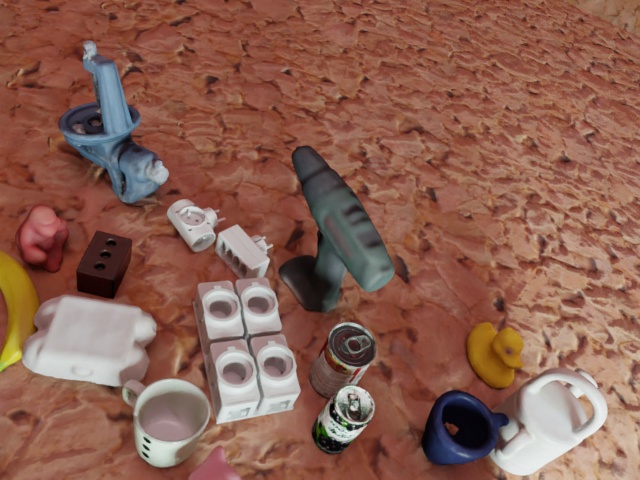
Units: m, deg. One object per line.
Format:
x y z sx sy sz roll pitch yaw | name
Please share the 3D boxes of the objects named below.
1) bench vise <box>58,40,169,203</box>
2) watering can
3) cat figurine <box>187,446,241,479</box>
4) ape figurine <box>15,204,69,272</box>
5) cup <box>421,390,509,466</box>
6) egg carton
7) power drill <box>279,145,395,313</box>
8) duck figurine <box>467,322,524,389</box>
-0.305 -0.181 0.880 0.207 0.219 0.121 26 47 1 | bench vise
0.312 0.234 0.782 0.101 0.194 0.173 33 47 8 | watering can
-0.128 0.294 0.613 0.067 0.117 0.128 30 47 6 | cat figurine
-0.383 -0.011 0.792 0.076 0.092 0.078 34 48 10 | ape figurine
0.189 0.263 0.777 0.118 0.095 0.091 -1 52 -21 | cup
-0.288 0.129 0.724 0.150 0.069 0.107 11 48 -12 | egg carton
0.008 0.003 0.851 0.076 0.208 0.229 -24 63 -35 | power drill
0.283 0.169 0.900 0.078 0.086 0.104 -1 52 -22 | duck figurine
